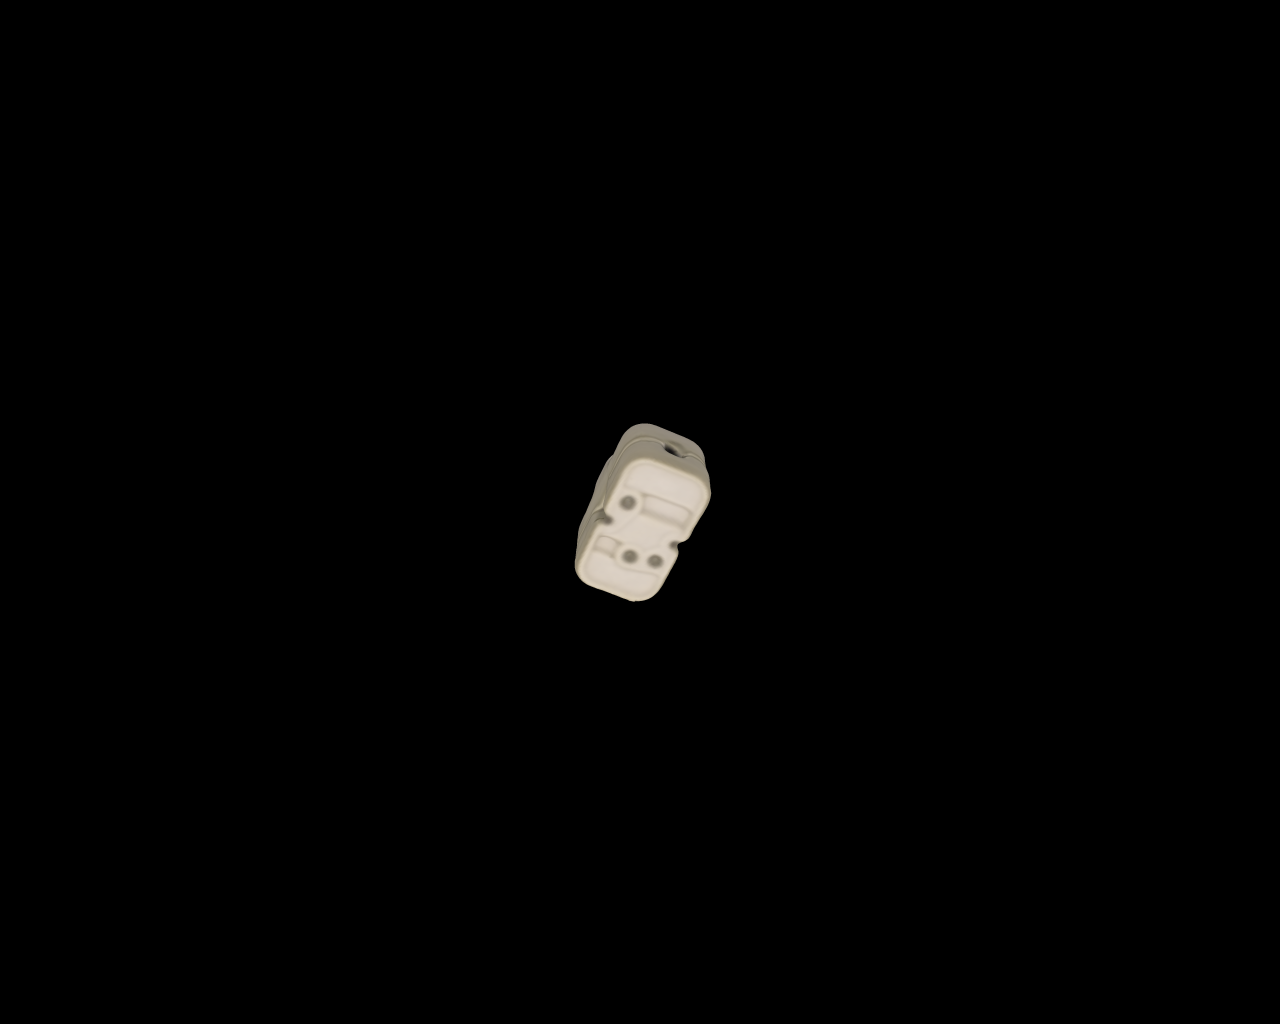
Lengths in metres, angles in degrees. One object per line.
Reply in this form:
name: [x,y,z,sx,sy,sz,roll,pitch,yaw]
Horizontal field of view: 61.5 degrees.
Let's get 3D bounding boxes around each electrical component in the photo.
electrical component: [0.001,-0.003,0.650,0.054,0.095,0.059,21,28,-12]
